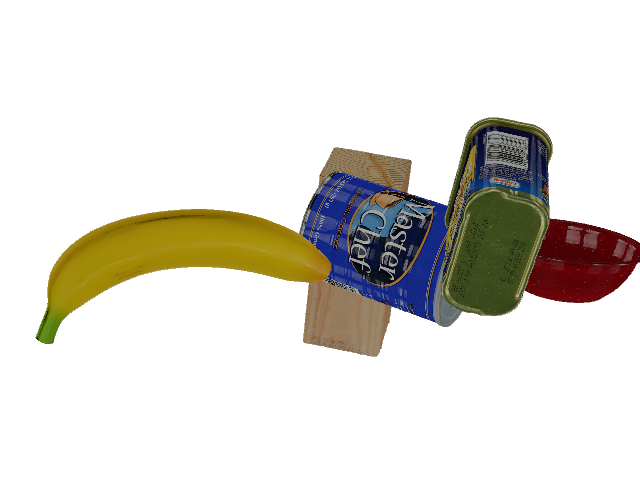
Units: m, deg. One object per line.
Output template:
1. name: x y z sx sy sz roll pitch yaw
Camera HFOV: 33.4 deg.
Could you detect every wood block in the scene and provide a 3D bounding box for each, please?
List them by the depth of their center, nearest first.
1. wood block: 0.040 0.013 1.190 0.090 0.206 0.090 10 26 8

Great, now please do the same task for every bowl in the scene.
1. bowl: 0.251 0.023 1.106 0.162 0.055 0.162 5 17 -2

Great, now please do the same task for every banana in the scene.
1. banana: -0.090 0.012 0.689 0.197 0.069 0.037 -11 32 -12

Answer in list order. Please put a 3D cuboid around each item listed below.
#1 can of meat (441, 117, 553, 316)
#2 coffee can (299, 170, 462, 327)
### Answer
1. can of meat: 0.113 -0.014 0.687 0.057 0.102 0.084 12 37 2
2. coffee can: 0.065 0.006 0.951 0.140 0.103 0.102 19 8 23
